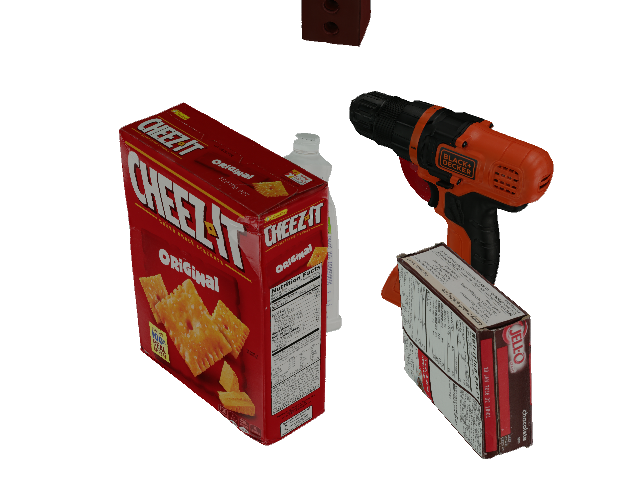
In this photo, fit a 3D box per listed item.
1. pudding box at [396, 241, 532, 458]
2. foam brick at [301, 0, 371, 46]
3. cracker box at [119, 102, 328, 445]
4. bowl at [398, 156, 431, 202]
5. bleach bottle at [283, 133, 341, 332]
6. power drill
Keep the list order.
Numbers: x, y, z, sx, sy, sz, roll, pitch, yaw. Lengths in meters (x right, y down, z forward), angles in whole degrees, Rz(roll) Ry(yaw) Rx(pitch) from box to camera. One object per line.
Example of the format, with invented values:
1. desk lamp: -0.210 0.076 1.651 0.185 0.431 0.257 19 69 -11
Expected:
1. pudding box: 0.087 0.064 0.650 0.039 0.090 0.114 -14 27 -18
2. foam brick: 0.014 -0.212 0.903 0.053 0.078 0.051 8 46 9
3. cracker box: -0.074 0.027 0.806 0.072 0.214 0.164 -28 44 -35
4. bowl: 0.156 -0.075 1.207 0.162 0.055 0.162 8 26 -4
5. bleach bottle: -0.017 -0.008 1.323 0.102 0.251 0.068 -8 22 -32
6. power drill: 0.097 -0.023 0.904 0.185 0.188 0.057 26 41 30
